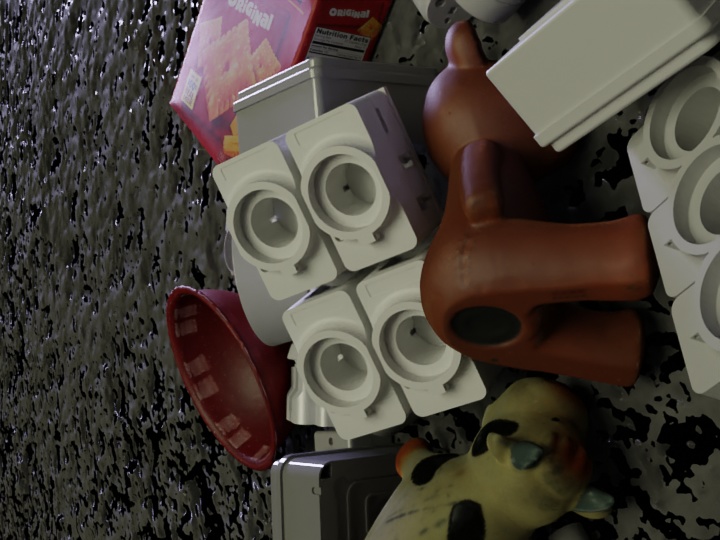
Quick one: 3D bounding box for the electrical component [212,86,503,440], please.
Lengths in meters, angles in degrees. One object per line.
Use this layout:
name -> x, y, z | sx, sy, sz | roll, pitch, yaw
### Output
electrical component -> 0.000, 0.000, 0.648 | 0.105, 0.060, 0.186 | -21, 99, 27

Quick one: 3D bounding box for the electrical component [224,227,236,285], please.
electrical component -> -0.074, -0.024, 0.875 | 0.079, 0.044, 0.077 | -33, 63, 50

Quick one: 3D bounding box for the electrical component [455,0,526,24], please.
electrical component -> 0.080, -0.227, 0.657 | 0.074, 0.052, 0.138 | -44, 54, 45

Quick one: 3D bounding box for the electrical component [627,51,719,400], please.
electrical component -> 0.177, -0.024, 0.471 | 0.089, 0.062, 0.150 | -49, 33, 42

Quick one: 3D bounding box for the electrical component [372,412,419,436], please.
electrical component -> 0.021, 0.060, 0.740 | 0.077, 0.044, 0.079 | -57, 46, 37

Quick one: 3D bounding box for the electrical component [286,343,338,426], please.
electrical component -> -0.025, 0.082, 0.790 | 0.078, 0.058, 0.057 | 173, 98, -76

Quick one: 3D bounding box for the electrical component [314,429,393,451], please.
electrical component -> -0.018, 0.148, 0.767 | 0.047, 0.077, 0.065 | -13, 79, 54

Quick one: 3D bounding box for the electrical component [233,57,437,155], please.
electrical component -> -0.014, -0.102, 0.739 | 0.109, 0.109, 0.056 | -10, 84, 54

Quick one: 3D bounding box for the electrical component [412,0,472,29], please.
electrical component -> 0.051, -0.192, 0.703 | 0.045, 0.045, 0.055 | -55, 48, 38

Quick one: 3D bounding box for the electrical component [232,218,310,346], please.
electrical component -> -0.045, -0.002, 0.788 | 0.060, 0.108, 0.108 | -10, 78, 15

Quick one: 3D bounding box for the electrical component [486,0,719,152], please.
electrical component -> 0.133, -0.124, 0.526 | 0.056, 0.109, 0.109 | 49, 139, -5

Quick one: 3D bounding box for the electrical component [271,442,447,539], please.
electrical component -> 0.001, 0.157, 0.708 | 0.057, 0.113, 0.078 | -8, 83, 51
